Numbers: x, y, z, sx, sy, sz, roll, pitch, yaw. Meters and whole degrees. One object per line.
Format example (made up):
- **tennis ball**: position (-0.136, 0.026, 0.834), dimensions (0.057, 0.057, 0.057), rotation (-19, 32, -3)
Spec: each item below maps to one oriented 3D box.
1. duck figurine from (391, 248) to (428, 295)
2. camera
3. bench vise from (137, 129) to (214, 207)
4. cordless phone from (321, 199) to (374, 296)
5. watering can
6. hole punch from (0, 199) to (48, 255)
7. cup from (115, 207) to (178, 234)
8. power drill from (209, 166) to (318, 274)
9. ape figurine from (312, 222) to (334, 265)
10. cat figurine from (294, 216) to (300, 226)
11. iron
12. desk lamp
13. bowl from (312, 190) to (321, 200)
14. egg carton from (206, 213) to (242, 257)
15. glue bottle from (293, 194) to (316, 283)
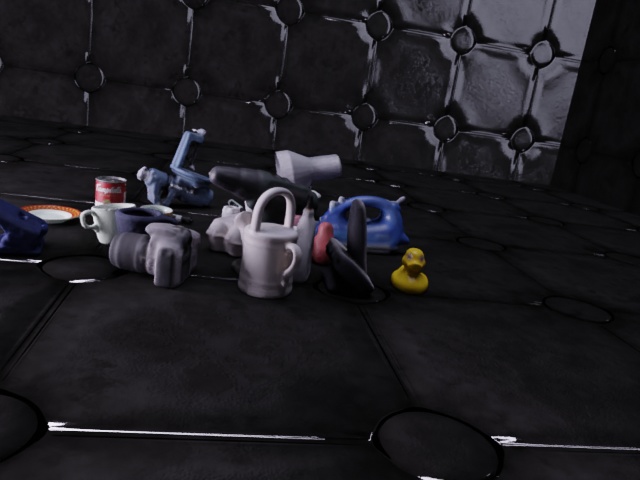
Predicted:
- **duck figurine**: position (0.192, 0.057, 1.193), dimensions (0.077, 0.086, 0.104), rotation (9, 15, 0)
- **camera**: position (-0.301, 0.013, 1.047), dimensions (0.136, 0.101, 0.143), rotation (9, 15, 2)
- **bench vise**: position (-0.379, -0.196, 1.560), dimensions (0.121, 0.220, 0.208), rotation (20, 18, 37)
- **cordless phone**: position (0.063, 0.004, 1.124), dimensions (0.094, 0.185, 0.147), rotation (5, 15, -15)
- **watering can**: position (-0.096, -0.003, 1.041), dimensions (0.172, 0.194, 0.101), rotation (15, 16, 22)
- **hole punch**: position (-0.564, -0.027, 1.070), dimensions (0.101, 0.091, 0.108), rotation (3, 16, -21)
- **cup**: position (-0.339, -0.008, 1.119), dimensions (0.118, 0.095, 0.091), rotation (7, 15, -7)
- **power drill**: position (-0.116, -0.037, 1.131), dimensions (0.230, 0.208, 0.075), rotation (0, 17, -31)
- **ape figurine**: position (0.012, 0.005, 1.277), dimensions (0.077, 0.092, 0.076), rotation (13, 15, 16)
- **cat figurine**: position (-0.085, -0.058, 1.409), dimensions (0.128, 0.118, 0.067), rotation (-3, 18, -36)
- **iron**: position (0.097, -0.049, 1.432), dimensions (0.259, 0.141, 0.118), rotation (4, 15, -18)
- **desk lamp**: position (-0.029, -0.126, 1.506), dimensions (0.203, 0.213, 0.117), rotation (5, 15, -13)
- **bowl**: position (-0.083, -0.110, 1.690), dimensions (0.167, 0.075, 0.167), rotation (8, 15, -2)
- **egg carton**: position (-0.177, -0.013, 1.279), dimensions (0.107, 0.069, 0.151), rotation (14, 16, 21)
- **glue bottle**: position (-0.029, -0.006, 1.133), dimensions (0.037, 0.173, 0.078), rotation (10, 15, 6)
